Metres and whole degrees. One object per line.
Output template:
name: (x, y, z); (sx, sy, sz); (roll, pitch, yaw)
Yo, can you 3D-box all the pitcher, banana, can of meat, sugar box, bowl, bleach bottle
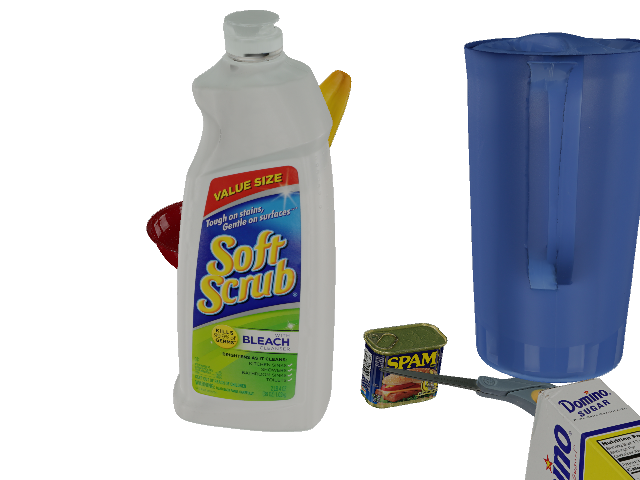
pitcher: (0.165, -0.023, 0.761); (0.149, 0.243, 0.145); (-10, 17, -29)
banana: (-0.015, -0.042, 0.835); (0.037, 0.197, 0.070); (32, -33, -33)
can of meat: (0.102, 0.157, 1.331); (0.102, 0.084, 0.057); (-6, 27, -21)
sugar box: (0.160, 0.152, 0.507); (0.048, 0.093, 0.176); (-9, 28, -22)
bowl: (-0.134, 0.003, 1.328); (0.162, 0.055, 0.162); (1, 27, -1)
bleach bottle: (-0.042, -0.008, 0.620); (0.102, 0.251, 0.068); (5, 29, 10)

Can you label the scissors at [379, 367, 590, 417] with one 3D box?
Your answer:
scissors: (0.161, 0.123, 0.956); (0.202, 0.016, 0.096); (17, 29, 16)
